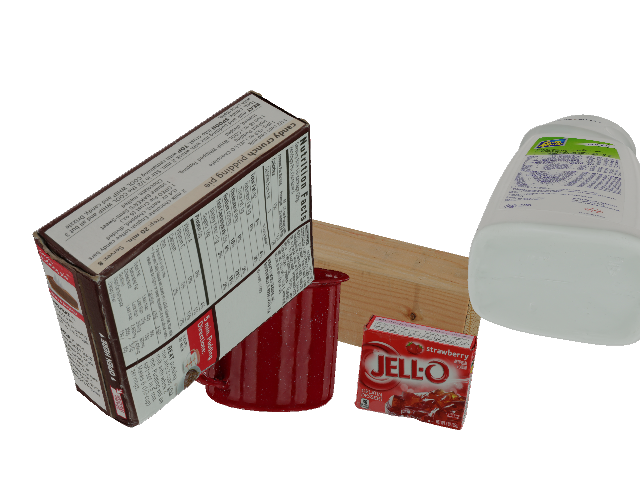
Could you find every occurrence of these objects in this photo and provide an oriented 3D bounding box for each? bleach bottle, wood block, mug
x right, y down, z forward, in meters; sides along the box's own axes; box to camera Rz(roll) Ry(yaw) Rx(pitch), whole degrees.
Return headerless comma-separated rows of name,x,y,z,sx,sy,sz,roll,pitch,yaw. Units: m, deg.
bleach bottle,0.162,-0.026,0.658,0.103,0.068,0.250,8,26,17
wood block,0.055,0.052,1.077,0.206,0.091,0.090,14,24,17
mug,-0.038,0.060,0.661,0.093,0.081,0.117,7,6,42

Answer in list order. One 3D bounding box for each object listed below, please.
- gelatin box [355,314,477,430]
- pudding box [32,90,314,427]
gelatin box,0.075,0.105,0.848,0.089,0.073,0.030,11,23,13
pudding box,-0.051,0.007,0.421,0.039,0.090,0.113,29,52,29
